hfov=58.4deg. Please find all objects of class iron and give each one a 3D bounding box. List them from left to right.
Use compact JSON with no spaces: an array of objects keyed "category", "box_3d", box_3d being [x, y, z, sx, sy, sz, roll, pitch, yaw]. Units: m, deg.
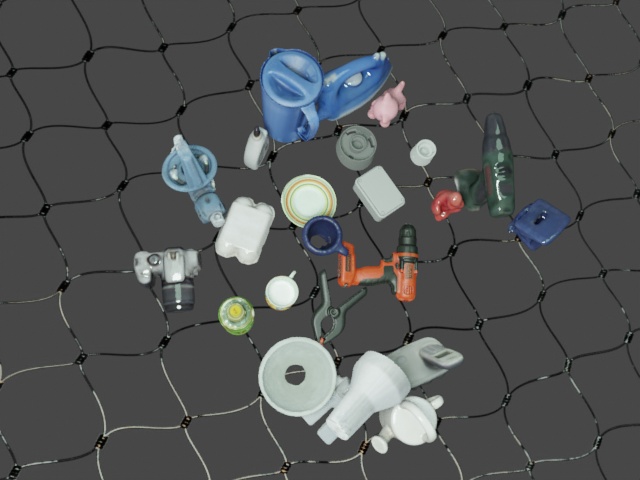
[{"category":"iron","box_3d":[0.082,-0.397,1.379,0.258,0.141,0.118,-32,84,-12]}]

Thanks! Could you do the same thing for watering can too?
[{"category":"watering can","box_3d":[0.188,0.385,1.203,0.101,0.194,0.173,36,76,2]}]

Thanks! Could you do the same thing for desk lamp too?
[{"category":"desk lamp","box_3d":[0.073,0.335,1.189,0.203,0.213,0.118,-43,86,-13]}]

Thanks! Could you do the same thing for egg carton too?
[{"category":"egg carton","box_3d":[-0.171,-0.022,1.306,0.107,0.069,0.150,19,77,-3]}]

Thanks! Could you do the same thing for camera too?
[{"category":"camera","box_3d":[-0.328,0.089,1.247,0.143,0.100,0.137,-5,79,-8]}]

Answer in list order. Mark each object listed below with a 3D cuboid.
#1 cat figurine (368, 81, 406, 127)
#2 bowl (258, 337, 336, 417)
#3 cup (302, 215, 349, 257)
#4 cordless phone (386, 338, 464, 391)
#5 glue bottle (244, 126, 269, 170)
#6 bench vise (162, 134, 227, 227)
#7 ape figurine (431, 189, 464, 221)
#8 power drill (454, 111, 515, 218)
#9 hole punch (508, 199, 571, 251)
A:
[{"category":"cat figurine","box_3d":[0.167,-0.331,1.389,0.067,0.117,0.128,36,76,1]},{"category":"bowl","box_3d":[-0.050,0.297,1.252,0.167,0.074,0.167,2,78,-7]},{"category":"cup","box_3d":[0.012,0.005,1.311,0.118,0.095,0.092,35,76,1]},{"category":"cordless phone","box_3d":[0.223,0.270,1.236,0.148,0.185,0.094,-25,82,-11]},{"category":"glue bottle","box_3d":[-0.143,-0.221,1.298,0.037,0.173,0.078,27,76,-1]},{"category":"bench vise","box_3d":[-0.258,-0.137,1.242,0.207,0.219,0.121,43,77,3]},{"category":"ape figurine","box_3d":[0.310,-0.090,1.370,0.078,0.092,0.076,7,77,-5]},{"category":"power drill","box_3d":[0.386,-0.154,1.333,0.075,0.208,0.229,-7,79,-8]},{"category":"hole punch","box_3d":[0.529,-0.040,1.388,0.109,0.091,0.101,-43,86,-13]}]
